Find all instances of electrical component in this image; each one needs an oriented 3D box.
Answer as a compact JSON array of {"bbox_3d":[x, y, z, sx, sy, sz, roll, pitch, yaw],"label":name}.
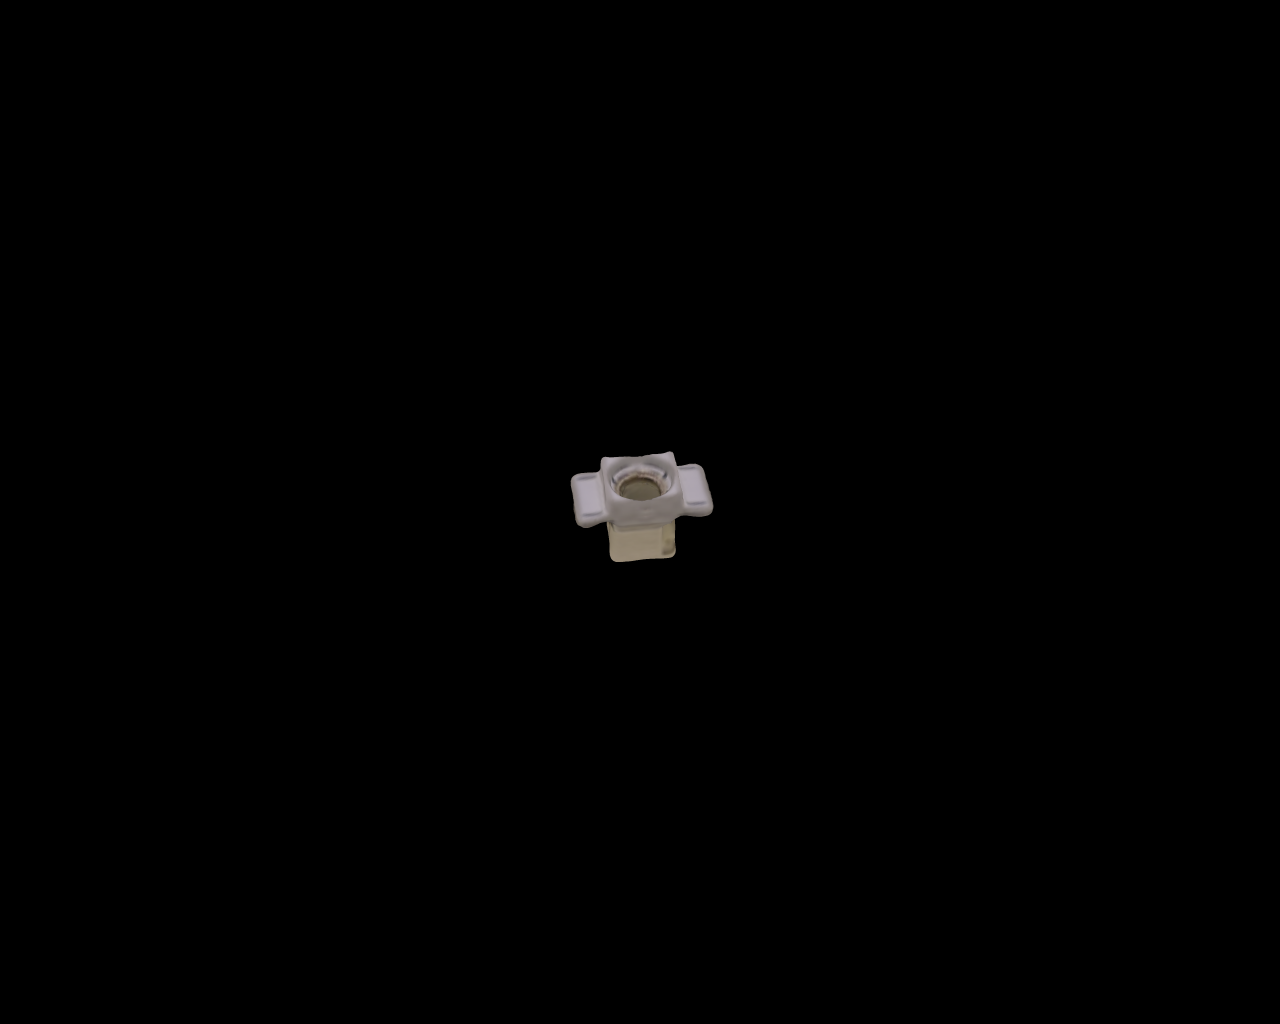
[{"bbox_3d":[0.001,-0.003,0.650,0.081,0.042,0.063,-4,-43,-4],"label":"electrical component"}]
